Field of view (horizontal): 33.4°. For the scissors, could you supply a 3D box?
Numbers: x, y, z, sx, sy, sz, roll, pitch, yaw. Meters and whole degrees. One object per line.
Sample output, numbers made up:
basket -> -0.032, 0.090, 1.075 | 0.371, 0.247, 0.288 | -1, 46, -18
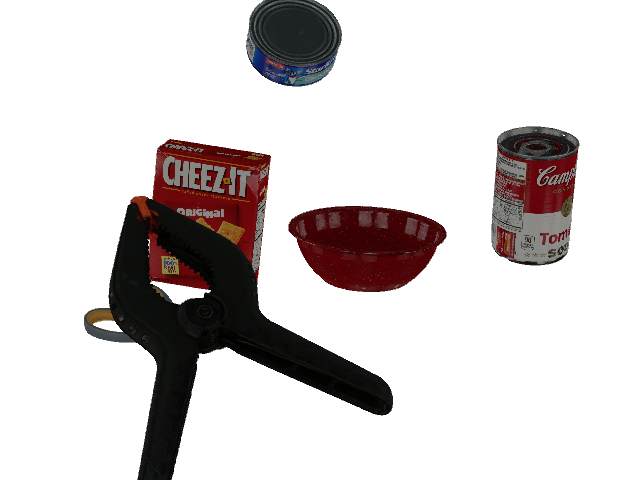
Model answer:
scissors -> -0.122, 0.071, 1.018 | 0.201, 0.016, 0.096 | 2, 33, -6

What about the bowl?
bowl -> 0.047, 0.012, 1.091 | 0.162, 0.055, 0.162 | 2, 17, -1

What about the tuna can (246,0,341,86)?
tuna can -> -0.025, -0.184, 0.984 | 0.086, 0.086, 0.034 | 0, -32, -12

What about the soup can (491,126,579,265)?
soup can -> 0.183, -0.038, 0.915 | 0.068, 0.102, 0.068 | -1, 27, 0

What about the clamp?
clamp -> -0.061, 0.054, 0.664 | 0.164, 0.210, 0.036 | -14, -33, -20

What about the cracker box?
cracker box -> -0.171, -0.033, 1.623 | 0.164, 0.214, 0.072 | 10, 19, 7
